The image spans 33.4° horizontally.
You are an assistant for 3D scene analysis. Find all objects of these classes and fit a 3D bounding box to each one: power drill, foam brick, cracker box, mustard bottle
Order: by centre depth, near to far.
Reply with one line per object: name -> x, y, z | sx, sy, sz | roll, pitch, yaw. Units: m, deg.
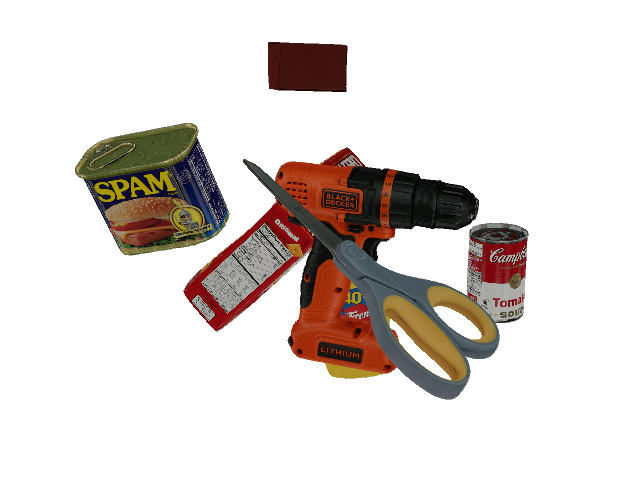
power drill -> 0.045, 0.024, 0.976 | 0.184, 0.188, 0.057 | 9, 19, 15
foam brick -> -0.015, -0.188, 1.160 | 0.078, 0.051, 0.053 | -1, 11, -15
cracker box -> -0.046, -0.004, 1.255 | 0.214, 0.072, 0.164 | -42, 0, 29
mustard bottle -> 0.054, 0.090, 1.444 | 0.096, 0.192, 0.058 | -4, 22, -9

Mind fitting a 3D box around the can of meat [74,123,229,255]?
can of meat -> -0.133, -0.039, 0.864 | 0.102, 0.084, 0.057 | -8, 35, 20

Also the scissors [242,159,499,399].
scissors -> 0.037, 0.014, 0.661 | 0.096, 0.016, 0.202 | -7, 49, -40

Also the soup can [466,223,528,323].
soup can -> 0.207, 0.038, 1.252 | 0.068, 0.102, 0.068 | -1, 19, 0
